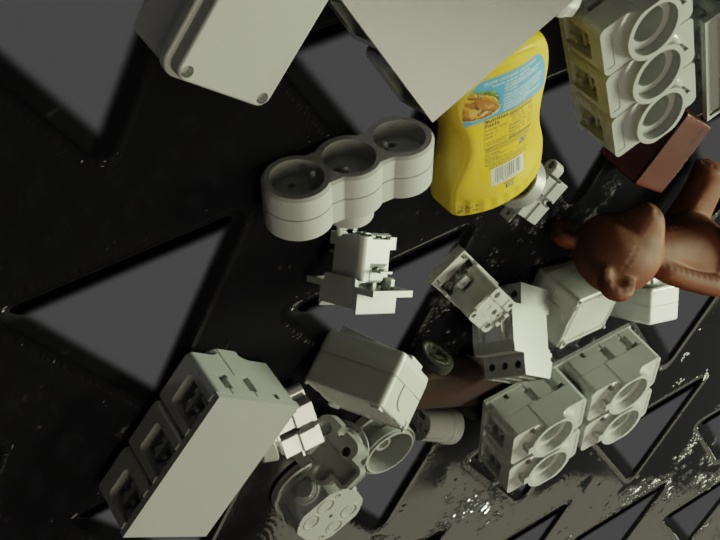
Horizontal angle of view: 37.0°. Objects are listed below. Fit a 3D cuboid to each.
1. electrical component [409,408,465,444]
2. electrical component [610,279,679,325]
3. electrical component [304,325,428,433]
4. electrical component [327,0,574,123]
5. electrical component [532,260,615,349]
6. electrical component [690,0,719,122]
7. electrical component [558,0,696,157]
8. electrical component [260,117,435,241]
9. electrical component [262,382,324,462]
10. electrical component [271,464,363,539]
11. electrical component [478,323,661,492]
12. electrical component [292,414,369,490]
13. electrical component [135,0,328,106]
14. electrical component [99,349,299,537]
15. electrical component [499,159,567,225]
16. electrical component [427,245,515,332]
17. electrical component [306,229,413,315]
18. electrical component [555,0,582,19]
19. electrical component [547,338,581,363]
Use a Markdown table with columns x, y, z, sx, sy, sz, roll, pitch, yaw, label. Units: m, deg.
| x | y | z | sx | sy | sz | roll | pitch | yaw | label |
| --- | --- | --- | --- | --- | --- | --- | --- | --- | --- |
| 0.077 | 0.158 | 1.101 | 0.046 | 0.040 | 0.040 | 9 | 121 | -39 | electrical component |
| 0.296 | 0.012 | 1.133 | 0.047 | 0.066 | 0.076 | -8 | 103 | -36 | electrical component |
| 0.002 | 0.091 | 0.933 | 0.061 | 0.096 | 0.061 | -64 | 147 | -17 | electrical component |
| 0.077 | -0.200 | 0.688 | 0.186 | 0.060 | 0.105 | -41 | 116 | -1 | electrical component |
| 0.215 | 0.027 | 1.078 | 0.096 | 0.061 | 0.061 | -18 | 138 | -41 | electrical component |
| 0.320 | -0.199 | 0.937 | 0.079 | 0.063 | 0.121 | -36 | 143 | -7 | electrical component |
| 0.223 | -0.174 | 0.877 | 0.089 | 0.061 | 0.150 | -36 | 143 | -7 | electrical component |
| -0.008 | -0.056 | 0.798 | 0.138 | 0.052 | 0.073 | -24 | 140 | -22 | electrical component |
| -0.068 | 0.137 | 0.941 | 0.055 | 0.048 | 0.066 | -25 | 117 | -18 | electrical component |
| -0.042 | 0.222 | 1.048 | 0.080 | 0.051 | 0.080 | -24 | 140 | -22 | electrical component |
| 0.218 | 0.146 | 1.113 | 0.186 | 0.060 | 0.105 | -25 | 141 | -20 | electrical component |
| -0.024 | 0.166 | 0.995 | 0.058 | 0.078 | 0.057 | -46 | 162 | 5 | electrical component |
| -0.069 | -0.162 | 0.634 | 0.078 | 0.057 | 0.113 | 12 | 118 | -47 | electrical component |
| -0.134 | 0.142 | 0.877 | 0.089 | 0.061 | 0.150 | 15 | 116 | -48 | electrical component |
| 0.142 | -0.072 | 0.922 | 0.066 | 0.048 | 0.055 | -50 | 150 | 11 | electrical component |
| 0.101 | 0.018 | 0.961 | 0.042 | 0.064 | 0.081 | -47 | 143 | 5 | electrical component |
| 0.000 | 0.000 | 0.846 | 0.042 | 0.081 | 0.063 | -1 | 100 | -42 | electrical component |
| 0.148 | -0.218 | 0.782 | 0.043 | 0.043 | 0.062 | -5 | 129 | -38 | electrical component |
| 0.211 | 0.090 | 1.144 | 0.076 | 0.047 | 0.066 | -51 | 142 | 12 | electrical component |
